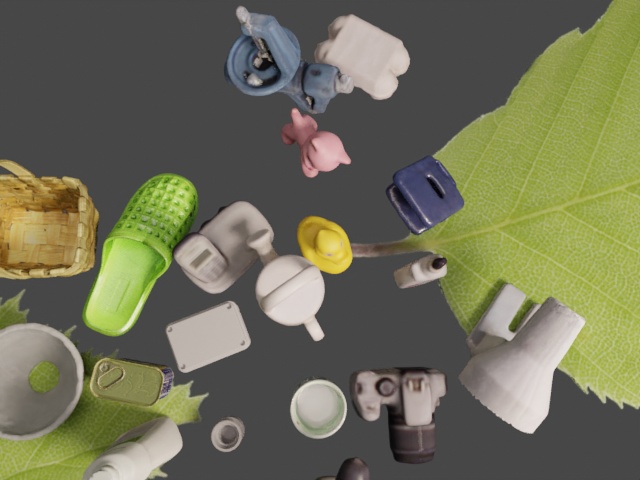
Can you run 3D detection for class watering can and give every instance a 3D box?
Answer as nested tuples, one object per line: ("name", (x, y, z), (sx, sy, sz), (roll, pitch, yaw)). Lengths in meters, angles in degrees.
("watering can", (-0.049, 0.067, 0.829), (0.173, 0.194, 0.101), (36, 81, 4))

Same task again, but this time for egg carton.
("egg carton", (0.071, -0.305, 0.956), (0.150, 0.069, 0.107), (28, 81, 2))

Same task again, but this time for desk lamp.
("desk lamp", (0.282, 0.158, 0.820), (0.118, 0.213, 0.203), (34, 81, 3))

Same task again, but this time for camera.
("camera", (0.121, 0.260, 0.854), (0.143, 0.101, 0.137), (-2, 81, -3))

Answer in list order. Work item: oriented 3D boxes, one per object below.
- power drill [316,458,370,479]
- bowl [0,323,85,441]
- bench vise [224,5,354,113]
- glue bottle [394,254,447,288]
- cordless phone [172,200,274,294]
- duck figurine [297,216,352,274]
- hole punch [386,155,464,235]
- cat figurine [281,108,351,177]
("power drill", (0.023, 0.394, 0.774), (0.075, 0.208, 0.230), (8, 81, -1))
("bowl", (-0.424, 0.207, 0.852), (0.167, 0.074, 0.167), (0, 81, -2))
("bench vise", (-0.051, -0.284, 0.872), (0.207, 0.219, 0.121), (-3, 81, -3))
("glue bottle", (0.160, 0.043, 0.853), (0.078, 0.173, 0.037), (-18, 82, -5))
("cordless phone", (-0.144, 0.002, 0.840), (0.094, 0.185, 0.148), (42, 82, 5))
("duck figurine", (0.008, 0.003, 0.897), (0.077, 0.086, 0.104), (-41, 85, -8))
("hole punch", (0.170, -0.078, 0.914), (0.101, 0.091, 0.108), (-34, 84, -7))
("cat figurine", (-0.009, -0.154, 0.905), (0.067, 0.117, 0.128), (-34, 84, -7))
